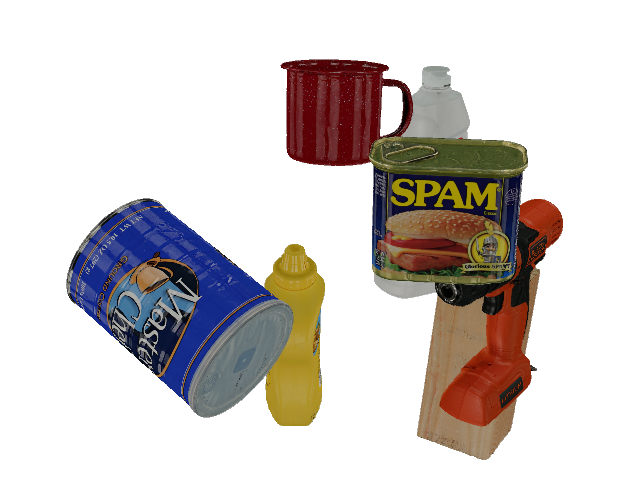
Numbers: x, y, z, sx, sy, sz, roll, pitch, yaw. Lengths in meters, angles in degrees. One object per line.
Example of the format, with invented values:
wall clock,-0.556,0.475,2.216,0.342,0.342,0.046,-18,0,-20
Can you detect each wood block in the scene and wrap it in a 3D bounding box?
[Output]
wood block,0.178,0.129,1.210,0.090,0.206,0.090,16,23,24

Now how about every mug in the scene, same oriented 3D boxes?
mug,0.023,-0.112,0.928,0.117,0.081,0.093,-2,16,-13

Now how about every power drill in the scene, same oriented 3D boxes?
power drill,0.152,0.070,0.954,0.057,0.188,0.184,24,34,31

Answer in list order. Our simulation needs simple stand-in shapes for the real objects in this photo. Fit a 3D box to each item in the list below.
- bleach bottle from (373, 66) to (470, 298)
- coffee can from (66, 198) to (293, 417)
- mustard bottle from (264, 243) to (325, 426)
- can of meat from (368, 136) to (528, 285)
bleach bottle,0.115,-0.066,1.186,0.102,0.251,0.068,-12,25,-29
coffee can,-0.105,0.049,0.799,0.140,0.103,0.102,37,16,23
mustard bottle,-0.025,0.084,1.035,0.058,0.192,0.096,2,38,0
can of meat,0.083,-0.019,0.709,0.102,0.084,0.057,3,25,7
